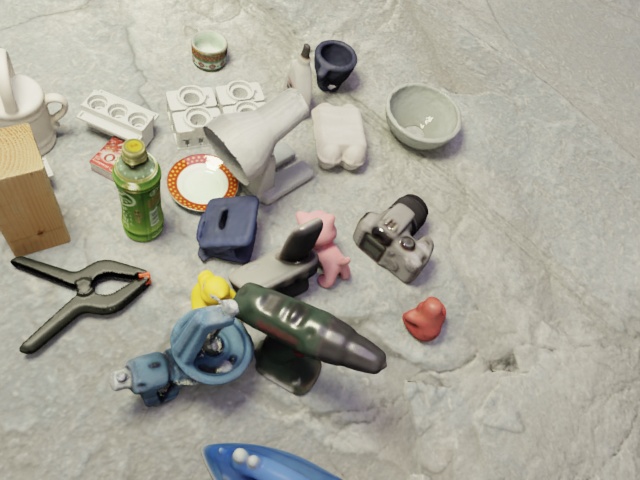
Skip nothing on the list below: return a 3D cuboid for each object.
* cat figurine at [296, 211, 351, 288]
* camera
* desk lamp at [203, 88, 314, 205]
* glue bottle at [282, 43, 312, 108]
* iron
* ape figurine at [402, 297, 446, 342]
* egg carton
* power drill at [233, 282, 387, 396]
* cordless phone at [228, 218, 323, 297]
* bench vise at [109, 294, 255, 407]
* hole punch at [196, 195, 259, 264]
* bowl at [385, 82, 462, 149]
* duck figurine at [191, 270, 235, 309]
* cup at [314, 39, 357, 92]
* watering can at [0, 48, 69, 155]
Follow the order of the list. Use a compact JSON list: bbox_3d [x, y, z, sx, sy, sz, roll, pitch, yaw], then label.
[{"bbox_3d":[0.009,0.004,0.994,0.067,0.117,0.127,-30,70,-26],"label":"cat figurine"},{"bbox_3d":[0.156,-0.019,1.052,0.143,0.101,0.137,39,59,11],"label":"camera"},{"bbox_3d":[-0.100,-0.162,1.009,0.204,0.213,0.117,-35,73,-28],"label":"desk lamp"},{"bbox_3d":[-0.040,-0.323,1.142,0.037,0.173,0.078,-19,66,-22],"label":"glue bottle"},{"bbox_3d":[-0.049,0.335,0.772,0.258,0.141,0.119,28,58,4],"label":"iron"},{"bbox_3d":[0.184,0.127,0.978,0.078,0.092,0.076,4,59,-11],"label":"ape figurine"},{"bbox_3d":[0.038,-0.210,1.155,0.107,0.069,0.150,0,60,-13],"label":"egg carton"},{"bbox_3d":[-0.027,0.155,0.843,0.229,0.208,0.076,28,58,4],"label":"power drill"},{"bbox_3d":[-0.067,0.029,0.922,0.148,0.185,0.094,-29,70,-26],"label":"cordless phone"},{"bbox_3d":[-0.179,0.162,0.796,0.208,0.219,0.121,-36,73,-28],"label":"bench vise"},{"bbox_3d":[-0.159,-0.022,0.986,0.101,0.091,0.108,10,58,-7],"label":"hole punch"},{"bbox_3d":[0.210,-0.250,1.217,0.167,0.074,0.167,6,59,-10],"label":"bowl"},{"bbox_3d":[-0.165,0.095,0.919,0.078,0.086,0.104,-28,70,-26],"label":"duck figurine"},{"bbox_3d":[0.020,-0.355,1.222,0.091,0.095,0.118,30,58,5],"label":"cup"},{"bbox_3d":[-0.523,-0.230,0.962,0.173,0.194,0.100,-29,70,-26],"label":"watering can"}]
